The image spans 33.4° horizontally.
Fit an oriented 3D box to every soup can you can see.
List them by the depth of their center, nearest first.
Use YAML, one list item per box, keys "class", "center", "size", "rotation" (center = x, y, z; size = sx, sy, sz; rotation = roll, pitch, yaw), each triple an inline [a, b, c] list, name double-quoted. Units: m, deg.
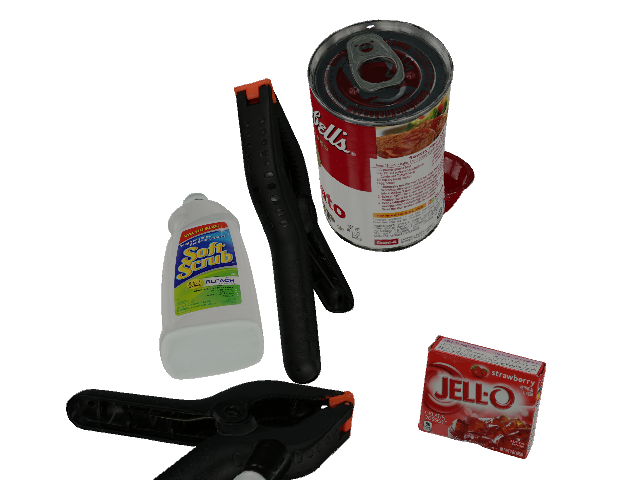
- class: "soup can"
  center: [0.031, -0.050, 0.536]
  size: [0.068, 0.068, 0.102]
  rotation: [0, -36, 5]

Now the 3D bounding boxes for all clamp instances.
- class: "clamp"
  center: [-0.055, 0.120, 0.615]
  size: [0.171, 0.039, 0.120]
  rotation: [-4, 34, -16]
- class: "clamp"
  center: [-0.019, -0.014, 0.789]
  size: [0.036, 0.210, 0.164]
  rotation: [-13, 5, 13]

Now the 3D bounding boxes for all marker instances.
- class: "marker"
  center: [-0.038, 0.115, 0.416]
  size: [0.020, 0.020, 0.121]
  rotation: [0, 23, 20]

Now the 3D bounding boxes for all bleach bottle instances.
- class: "bleach bottle"
  center: [-0.124, 0.032, 1.101]
  size: [0.102, 0.068, 0.251]
  rotation: [-9, 37, -8]

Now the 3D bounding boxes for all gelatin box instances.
- class: "gelatin box"
  center: [0.124, 0.121, 0.825]
  size: [0.089, 0.073, 0.030]
  rotation: [13, 23, 20]

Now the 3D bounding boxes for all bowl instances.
- class: "bowl"
  center: [0.087, -0.058, 1.191]
  size: [0.162, 0.055, 0.162]
  rotation: [4, 26, -2]
